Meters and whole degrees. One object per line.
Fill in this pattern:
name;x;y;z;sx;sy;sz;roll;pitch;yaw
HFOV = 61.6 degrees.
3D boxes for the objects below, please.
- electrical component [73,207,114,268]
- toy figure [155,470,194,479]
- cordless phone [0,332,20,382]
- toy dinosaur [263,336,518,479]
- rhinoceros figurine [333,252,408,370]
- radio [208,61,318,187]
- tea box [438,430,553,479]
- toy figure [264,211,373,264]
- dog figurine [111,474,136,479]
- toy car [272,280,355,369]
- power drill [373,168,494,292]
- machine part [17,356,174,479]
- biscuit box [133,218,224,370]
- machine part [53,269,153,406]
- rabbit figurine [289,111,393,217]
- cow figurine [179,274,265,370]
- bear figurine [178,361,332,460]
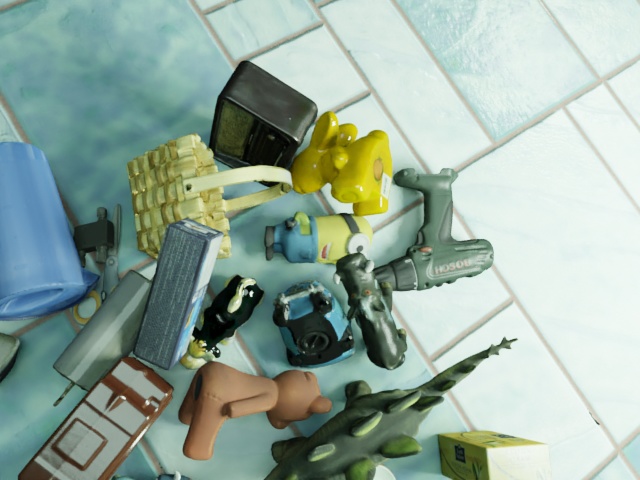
electrical component;-0.353;-0.004;0.832;0.063;0.021;0.094;-11;69;10
toy figure;-0.171;0.386;0.761;0.154;0.057;0.064;41;67;6
cordless phone;-0.494;0.114;0.757;0.147;0.088;0.184;12;70;-7
toy dinosaur;0.075;0.269;0.765;0.471;0.198;0.105;-33;88;-15
rhinoceros figurine;0.075;0.109;0.831;0.073;0.112;0.190;-17;100;19
radio;-0.093;-0.165;0.828;0.131;0.229;0.073;29;73;-7
tea box;0.253;0.327;0.798;0.098;0.169;0.068;0;76;-12
toy figure;-0.001;-0.005;0.881;0.180;0.082;0.089;1;68;-7
dog figurine;-0.221;0.437;0.709;0.219;0.108;0.191;28;90;-7
toy car;-0.015;0.118;0.831;0.109;0.103;0.161;-21;123;7
power drill;0.173;-0.018;0.918;0.232;0.086;0.207;-4;72;-4
machine part;-0.283;0.255;0.697;0.087;0.201;0.201;38;72;-4
biscuit box;-0.195;0.074;0.733;0.063;0.059;0.202;22;105;6
machine part;-0.296;0.130;0.773;0.079;0.079;0.243;34;71;-1
rabbit figurine;0.022;-0.121;0.865;0.173;0.122;0.162;-1;84;35
cow figurine;-0.151;0.127;0.809;0.068;0.098;0.167;38;78;-4
bear figurine;-0.093;0.243;0.787;0.196;0.120;0.131;17;101;-26
